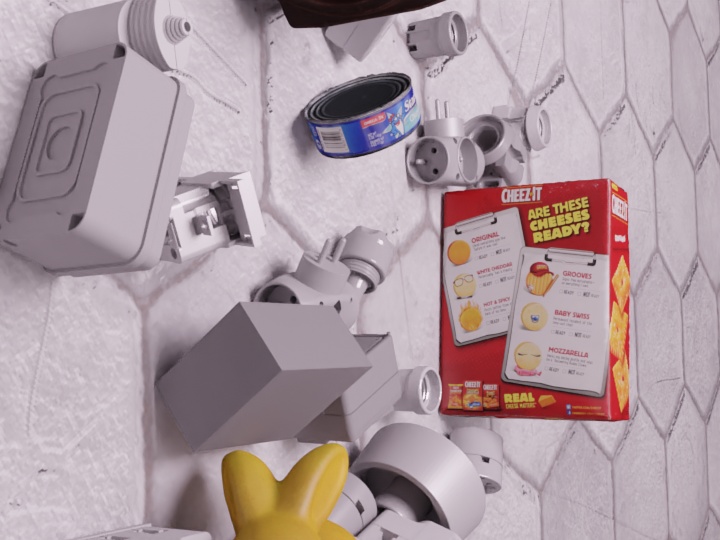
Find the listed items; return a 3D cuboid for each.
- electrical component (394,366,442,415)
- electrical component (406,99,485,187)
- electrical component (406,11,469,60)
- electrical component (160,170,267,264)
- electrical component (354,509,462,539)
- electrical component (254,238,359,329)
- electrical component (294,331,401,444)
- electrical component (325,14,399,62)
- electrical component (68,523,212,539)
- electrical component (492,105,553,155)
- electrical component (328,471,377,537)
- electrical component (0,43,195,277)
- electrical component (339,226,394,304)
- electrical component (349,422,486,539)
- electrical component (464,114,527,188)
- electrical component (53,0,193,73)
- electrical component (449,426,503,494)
[{"bbox_3d":[0.039,0.100,0.899,0.040,0.046,0.040,9,79,-58],"label":"electrical component"},{"bbox_3d":[0.079,-0.117,0.988,0.077,0.044,0.079,-4,90,-59],"label":"electrical component"},{"bbox_3d":[0.070,-0.213,0.982,0.040,0.046,0.040,9,79,-58],"label":"electrical component"},{"bbox_3d":[-0.100,-0.033,0.661,0.064,0.081,0.042,-23,108,-34],"label":"electrical component"},{"bbox_3d":[0.032,0.262,0.781,0.062,0.089,0.150,-27,133,-58],"label":"electrical component"},{"bbox_3d":[-0.031,0.012,0.775,0.077,0.043,0.079,-4,122,-59],"label":"electrical component"},{"bbox_3d":[-0.012,0.086,0.799,0.096,0.062,0.061,-35,118,-55],"label":"electrical component"},{"bbox_3d":[-0.002,-0.223,0.847,0.076,0.083,0.047,37,45,-4],"label":"electrical component"},{"bbox_3d":[-0.152,0.200,0.557,0.186,0.060,0.105,6,82,-59],"label":"electrical component"},{"bbox_3d":[0.169,-0.147,1.131,0.048,0.055,0.066,49,47,-45],"label":"electrical component"},{"bbox_3d":[-0.023,0.180,0.782,0.047,0.055,0.055,-41,122,-49],"label":"electrical component"},{"bbox_3d":[-0.143,-0.056,0.583,0.057,0.078,0.113,34,58,-50],"label":"electrical component"},{"bbox_3d":[0.000,0.000,0.847,0.043,0.043,0.062,54,46,-42],"label":"electrical component"},{"bbox_3d":[0.036,0.180,0.831,0.060,0.108,0.108,-39,120,-47],"label":"electrical component"},{"bbox_3d":[0.128,-0.116,1.059,0.057,0.058,0.078,47,49,-50],"label":"electrical component"},{"bbox_3d":[-0.129,-0.131,0.609,0.043,0.081,0.043,9,79,-58],"label":"electrical component"},{"bbox_3d":[0.106,0.176,0.996,0.055,0.055,0.047,46,45,-47],"label":"electrical component"}]
